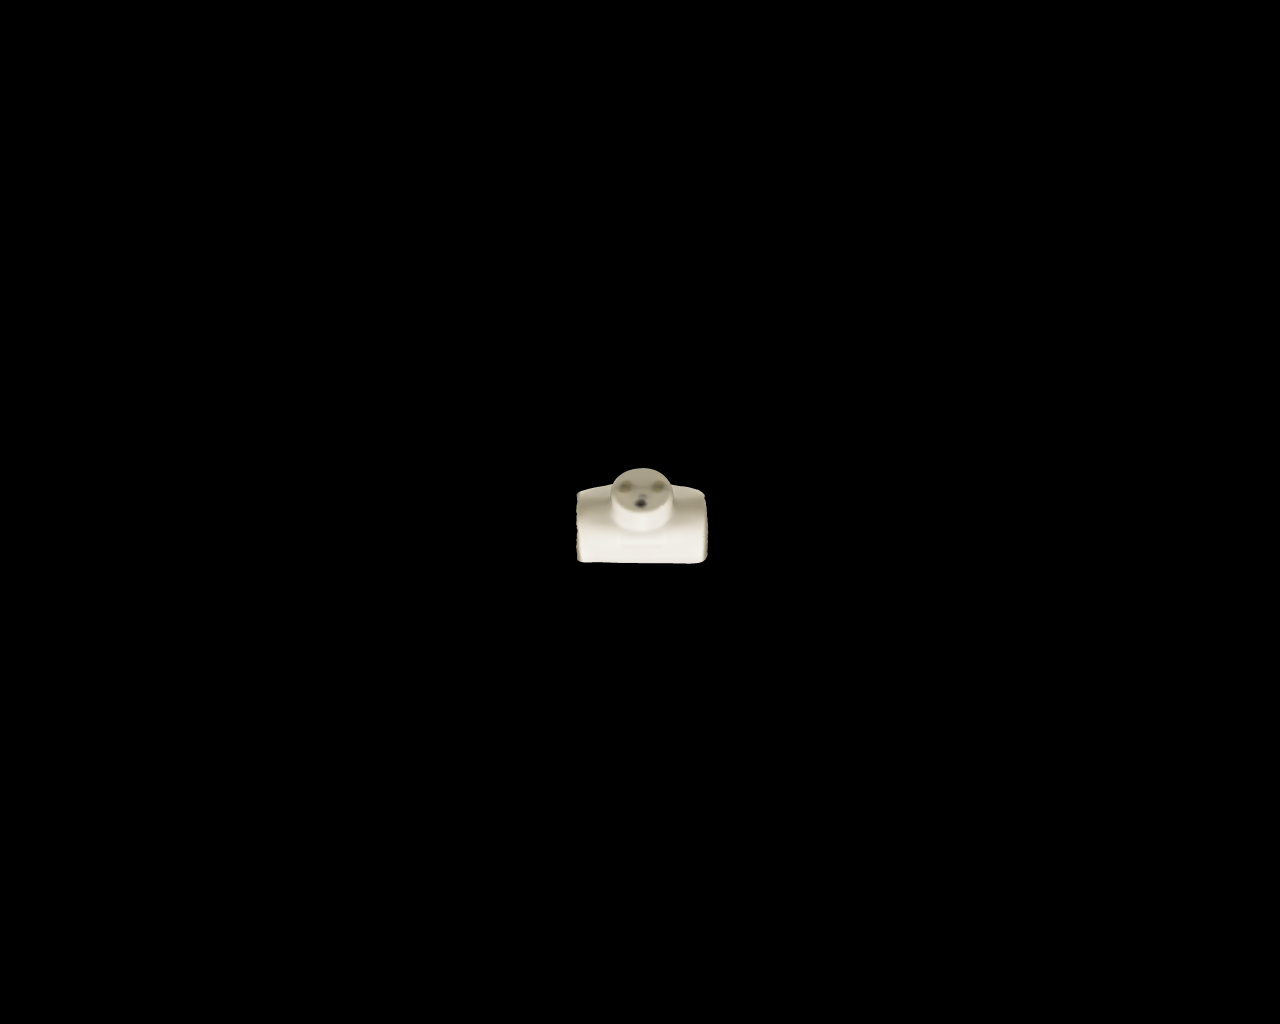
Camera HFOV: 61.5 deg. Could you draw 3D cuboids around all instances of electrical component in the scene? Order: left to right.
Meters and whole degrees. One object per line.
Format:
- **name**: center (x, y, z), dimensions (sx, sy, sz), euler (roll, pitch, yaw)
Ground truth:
- **electrical component**: center (0.001, -0.003, 0.650), dimensions (0.077, 0.043, 0.079), euler (0, -39, 0)
